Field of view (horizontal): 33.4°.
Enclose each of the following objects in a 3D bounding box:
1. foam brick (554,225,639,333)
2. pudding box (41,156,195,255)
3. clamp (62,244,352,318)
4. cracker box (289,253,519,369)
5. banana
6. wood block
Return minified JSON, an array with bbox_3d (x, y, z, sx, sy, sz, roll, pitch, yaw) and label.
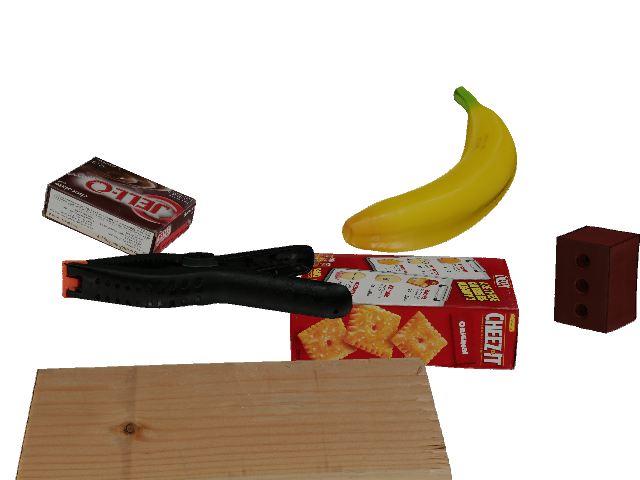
[{"bbox_3d":[0.233,0.032,0.901,0.053,0.078,0.051,12,22,42],"label":"foam brick"},{"bbox_3d":[-0.184,-0.030,0.981,0.113,0.039,0.090,21,24,9],"label":"pudding box"},{"bbox_3d":[-0.083,0.030,0.793,0.209,0.036,0.165,-1,10,-17],"label":"clamp"},{"bbox_3d":[0.084,0.069,1.073,0.214,0.072,0.164,2,16,5],"label":"cracker box"},{"bbox_3d":[0.084,-0.037,0.693,0.070,0.037,0.197,21,39,17],"label":"banana"},{"bbox_3d":[-0.044,0.124,0.559,0.206,0.090,0.091,-1,35,-5],"label":"wood block"}]
